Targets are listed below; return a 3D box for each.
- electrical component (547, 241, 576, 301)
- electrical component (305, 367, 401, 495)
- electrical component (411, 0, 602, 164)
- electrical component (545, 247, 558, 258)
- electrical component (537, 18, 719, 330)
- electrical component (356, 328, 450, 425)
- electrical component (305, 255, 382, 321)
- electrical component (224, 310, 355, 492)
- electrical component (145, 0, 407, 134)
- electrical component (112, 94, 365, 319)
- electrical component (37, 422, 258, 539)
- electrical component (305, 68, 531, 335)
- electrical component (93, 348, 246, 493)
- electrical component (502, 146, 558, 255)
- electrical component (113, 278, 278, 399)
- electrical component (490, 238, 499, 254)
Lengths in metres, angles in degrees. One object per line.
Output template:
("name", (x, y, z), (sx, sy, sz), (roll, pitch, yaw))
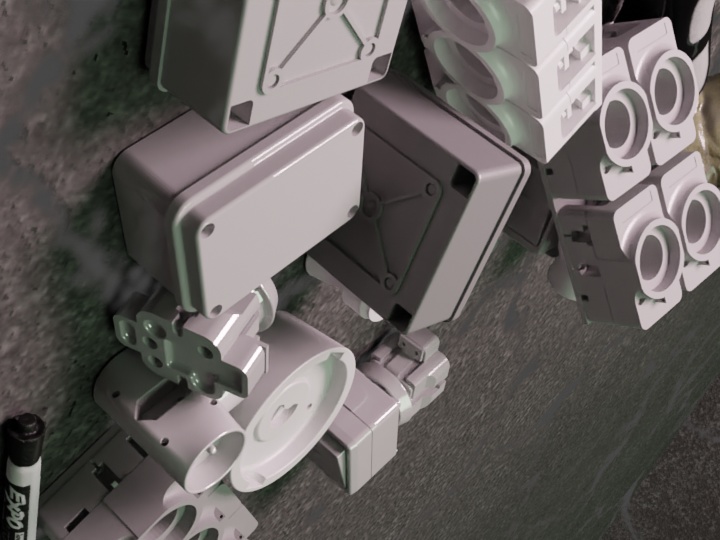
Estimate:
("electrical component", (0.170, -0.010, 0.813), (0.045, 0.045, 0.055), (-34, 150, -34))
("electrical component", (-0.013, 0.124, 0.813), (0.061, 0.062, 0.096), (-39, 153, -25))
("electrical component", (0.078, -0.131, 0.589), (0.061, 0.089, 0.150), (-47, 155, -10))
("electrical component", (0.192, -0.059, 0.939), (0.077, 0.044, 0.079), (-38, 152, -29))
("electrical component", (0.185, -0.065, 0.737), (0.105, 0.060, 0.186), (-33, 114, -32))
("electrical component", (0.030, 0.086, 0.842), (0.057, 0.058, 0.078), (-38, 152, -33))
("electrical component", (0.000, 0.000, 0.675), (0.045, 0.055, 0.045), (-39, 153, -25))
("electrical component", (-0.061, 0.075, 0.664), (0.108, 0.060, 0.108), (-41, 153, -26))
("electrical component", (-0.029, -0.126, 0.453), (0.109, 0.056, 0.108), (-28, 146, -42))
("electrical component", (-0.055, -0.039, 0.523), (0.113, 0.057, 0.078), (-38, 152, -28))
("electrical component", (-0.125, 0.156, 0.664), (0.089, 0.062, 0.150), (-45, 155, -15))
("electrical component", (0.023, -0.039, 0.598), (0.056, 0.109, 0.108), (-16, 138, -48))
("electrical component", (-0.090, 0.069, 0.587), (0.079, 0.077, 0.043), (-39, 152, -26))
("electrical component", (0.136, -0.058, 0.823), (0.061, 0.062, 0.096), (-27, 146, -43))
("electrical component", (-0.078, 0.025, 0.559), (0.058, 0.078, 0.057), (96, 21, -50))
("electrical component", (0.077, -0.043, 0.769), (0.044, 0.044, 0.065), (-42, 149, -21))
